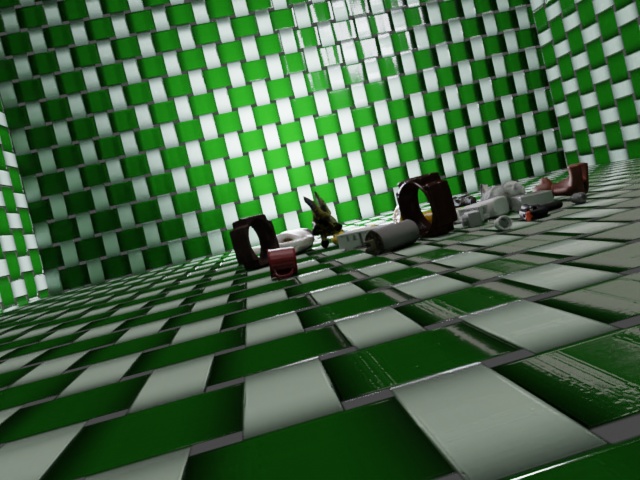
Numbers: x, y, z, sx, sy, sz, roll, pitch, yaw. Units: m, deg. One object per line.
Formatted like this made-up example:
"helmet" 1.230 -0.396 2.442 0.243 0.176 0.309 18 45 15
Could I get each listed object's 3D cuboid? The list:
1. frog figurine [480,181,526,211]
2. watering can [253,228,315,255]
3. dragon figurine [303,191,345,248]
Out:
"frog figurine" 0.670 -0.154 1.870 0.160 0.124 0.135 9 -24 50
"watering can" -0.166 0.021 2.217 0.346 0.104 0.226 -12 3 26
"dragon figurine" 0.007 -0.110 2.183 0.122 0.402 0.248 -28 41 5
